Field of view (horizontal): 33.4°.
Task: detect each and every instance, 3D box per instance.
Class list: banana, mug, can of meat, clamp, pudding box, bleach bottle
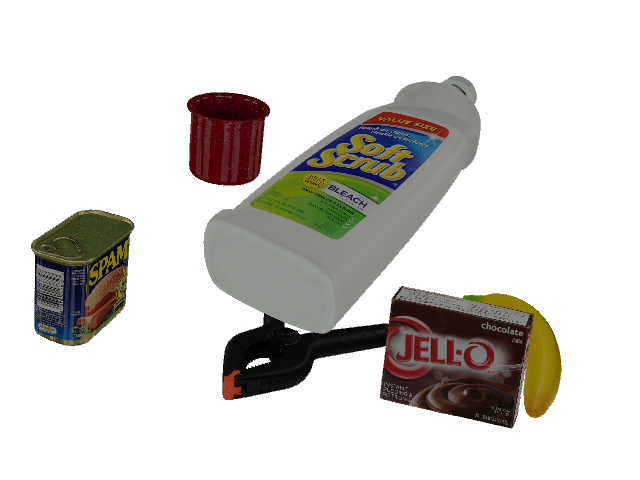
[{"bbox_3d":[0.217,0.112,1.134,0.069,0.037,0.198,-26,35,2],"label":"banana"},{"bbox_3d":[-0.103,-0.119,1.214,0.093,0.081,0.117,11,27,9],"label":"mug"},{"bbox_3d":[-0.206,0.032,0.927,0.057,0.084,0.102,15,25,13],"label":"can of meat"},{"bbox_3d":[-0.028,0.113,1.137,0.165,0.036,0.209,15,29,22],"label":"clamp"},{"bbox_3d":[0.108,0.092,0.857,0.113,0.090,0.039,10,21,13],"label":"pudding box"},{"bbox_3d":[0.033,-0.045,0.733,0.103,0.068,0.250,24,47,21],"label":"bleach bottle"}]
